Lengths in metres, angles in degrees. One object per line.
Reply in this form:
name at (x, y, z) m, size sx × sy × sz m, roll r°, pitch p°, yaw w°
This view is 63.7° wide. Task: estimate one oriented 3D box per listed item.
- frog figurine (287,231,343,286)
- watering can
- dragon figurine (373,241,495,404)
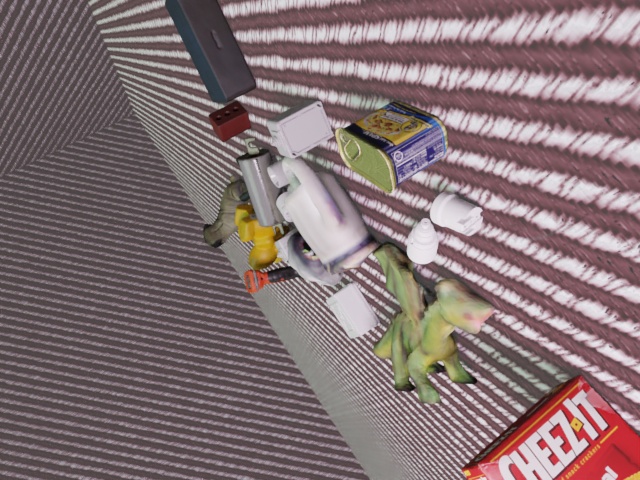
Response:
frog figurine at (-0.011, 0.050, 1.110) m, size 0.138 × 0.125 × 0.155 m, roll 32°, pitch 144°, yaw 17°
watering can at (0.003, -0.047, 0.929) m, size 0.224 × 0.104 × 0.347 m, roll 57°, pitch 177°, yaw 0°
dragon figurine at (0.145, 0.118, 0.845) m, size 0.409 × 0.123 × 0.242 m, roll 177°, pitch 80°, yaw -70°
